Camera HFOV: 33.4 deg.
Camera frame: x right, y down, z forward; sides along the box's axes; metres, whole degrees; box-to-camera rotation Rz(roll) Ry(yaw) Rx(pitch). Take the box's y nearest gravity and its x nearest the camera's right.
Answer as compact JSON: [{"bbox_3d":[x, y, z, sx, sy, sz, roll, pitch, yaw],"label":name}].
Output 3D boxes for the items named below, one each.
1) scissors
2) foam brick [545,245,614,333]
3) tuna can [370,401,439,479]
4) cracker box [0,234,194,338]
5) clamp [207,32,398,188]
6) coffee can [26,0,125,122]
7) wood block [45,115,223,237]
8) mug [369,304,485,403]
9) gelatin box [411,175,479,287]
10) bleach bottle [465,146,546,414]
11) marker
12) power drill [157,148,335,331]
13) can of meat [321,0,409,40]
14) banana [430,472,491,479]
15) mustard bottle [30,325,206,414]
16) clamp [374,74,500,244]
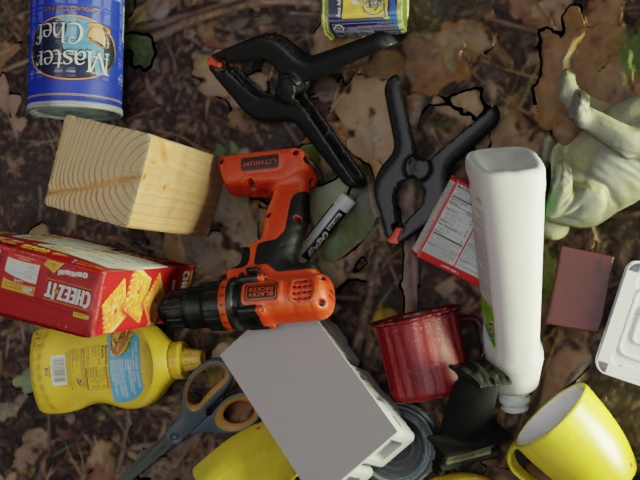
[{"bbox_3d":[-0.135,0.213,1.147,0.096,0.016,0.202,29,112,-7],"label":"scissors"},{"bbox_3d":[0.252,0.048,1.033,0.053,0.051,0.078,12,91,15],"label":"foam brick"},{"bbox_3d":[0.079,0.208,1.082,0.086,0.033,0.086,-1,87,15],"label":"tuna can"},{"bbox_3d":[-0.246,0.043,1.086,0.164,0.213,0.072,13,93,16],"label":"cracker box"},{"bbox_3d":[-0.020,-0.167,1.108,0.210,0.036,0.165,28,117,18],"label":"clamp"},{"bbox_3d":[-0.264,-0.205,1.158,0.103,0.102,0.140,0,88,15],"label":"coffee can"},{"bbox_3d":[-0.178,-0.059,1.075,0.091,0.206,0.090,15,92,15],"label":"wood block"},{"bbox_3d":[0.113,0.110,1.057,0.117,0.093,0.081,-12,89,-22],"label":"mug"},{"bbox_3d":[0.144,-0.009,1.062,0.073,0.030,0.089,26,96,-12],"label":"gelatin box"},{"bbox_3d":[0.181,0.044,1.020,0.068,0.102,0.251,-5,109,1],"label":"bleach bottle"},{"bbox_3d":[-0.007,0.001,1.122,0.020,0.020,0.121,41,98,13],"label":"marker"},{"bbox_3d":[-0.072,0.003,1.088,0.184,0.057,0.187,-5,64,15],"label":"power drill"},{"bbox_3d":[0.047,-0.261,1.100,0.084,0.057,0.102,0,88,13],"label":"can of meat"},{"bbox_3d":[0.101,0.285,1.071,0.198,0.037,0.069,-32,79,12],"label":"banana"},{"bbox_3d":[-0.216,0.135,1.154,0.192,0.058,0.096,-6,86,15],"label":"mustard bottle"},{"bbox_3d":[0.112,-0.076,1.083,0.120,0.039,0.171,11,97,20],"label":"clamp"}]
